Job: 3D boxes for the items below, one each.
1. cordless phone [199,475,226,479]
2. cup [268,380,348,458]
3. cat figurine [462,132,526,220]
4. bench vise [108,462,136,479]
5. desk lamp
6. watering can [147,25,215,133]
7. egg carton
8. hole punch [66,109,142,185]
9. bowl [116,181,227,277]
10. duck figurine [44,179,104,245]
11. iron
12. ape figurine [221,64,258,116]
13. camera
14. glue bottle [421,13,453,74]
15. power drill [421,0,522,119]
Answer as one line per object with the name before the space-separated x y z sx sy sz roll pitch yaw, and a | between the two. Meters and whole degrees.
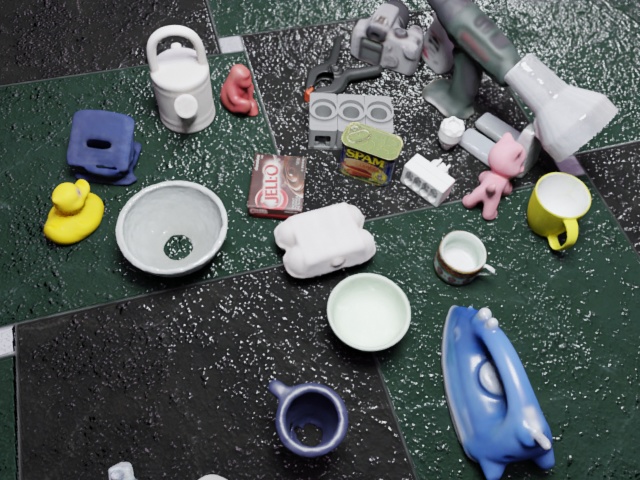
cordless phone | -0.101 0.325 0.643 0.147 0.185 0.094 28 61 12
cup | -0.023 0.237 0.753 0.117 0.095 0.092 37 64 17
cat figurine | 0.306 -0.116 0.975 0.067 0.118 0.128 29 62 13
bench vise | -0.212 0.346 0.602 0.122 0.220 0.207 -31 66 -20
desk lamp | 0.362 -0.198 0.972 0.203 0.213 0.118 39 64 18
watering can | -0.235 -0.278 0.983 0.101 0.194 0.172 -31 66 -20
egg carton | 0.008 0.003 0.909 0.150 0.069 0.107 -17 62 -14
hole punch | -0.361 -0.155 0.960 0.108 0.091 0.101 6 59 -1
bowl | -0.225 -0.007 0.893 0.167 0.075 0.167 2 59 -3
duck figurine | -0.394 -0.050 0.898 0.077 0.086 0.105 28 61 12
iron | 0.238 0.181 0.780 0.119 0.141 0.258 -10 61 -10
ape figurine | -0.146 -0.281 1.051 0.076 0.092 0.078 18 60 7
camera | 0.149 -0.425 1.155 0.143 0.101 0.137 22 60 9
glue bottle | 0.241 -0.409 1.110 0.037 0.173 0.078 -28 65 -19
power drill | 0.255 -0.332 1.045 0.076 0.208 0.229 -37 69 -23
